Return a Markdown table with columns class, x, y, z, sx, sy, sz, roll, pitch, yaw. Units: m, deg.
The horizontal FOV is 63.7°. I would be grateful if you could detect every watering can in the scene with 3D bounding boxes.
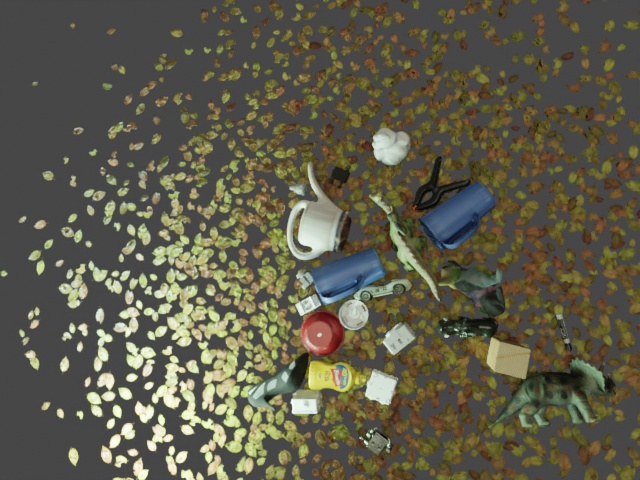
| class | x | y | z | sx | sy | sz | roll | pitch | yaw |
| --- | --- | --- | --- | --- | --- | --- | --- | --- | --- |
| watering can | 0.006 | -0.092 | 1.830 | 0.225 | 0.104 | 0.347 | 14 | 90 | 12 |

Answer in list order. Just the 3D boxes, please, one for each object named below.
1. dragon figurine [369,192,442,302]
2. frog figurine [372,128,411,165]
| class | x | y | z | sx | sy | sz | roll | pitch | yaw |
| --- | --- | --- | --- | --- | --- | --- | --- | --- | --- |
| dragon figurine | 0.274 | -0.003 | 1.677 | 0.121 | 0.239 | 0.419 | -35 | 55 | 10 |
| frog figurine | 0.250 | -0.332 | 1.796 | 0.137 | 0.159 | 0.124 | -24 | 80 | 8 |
